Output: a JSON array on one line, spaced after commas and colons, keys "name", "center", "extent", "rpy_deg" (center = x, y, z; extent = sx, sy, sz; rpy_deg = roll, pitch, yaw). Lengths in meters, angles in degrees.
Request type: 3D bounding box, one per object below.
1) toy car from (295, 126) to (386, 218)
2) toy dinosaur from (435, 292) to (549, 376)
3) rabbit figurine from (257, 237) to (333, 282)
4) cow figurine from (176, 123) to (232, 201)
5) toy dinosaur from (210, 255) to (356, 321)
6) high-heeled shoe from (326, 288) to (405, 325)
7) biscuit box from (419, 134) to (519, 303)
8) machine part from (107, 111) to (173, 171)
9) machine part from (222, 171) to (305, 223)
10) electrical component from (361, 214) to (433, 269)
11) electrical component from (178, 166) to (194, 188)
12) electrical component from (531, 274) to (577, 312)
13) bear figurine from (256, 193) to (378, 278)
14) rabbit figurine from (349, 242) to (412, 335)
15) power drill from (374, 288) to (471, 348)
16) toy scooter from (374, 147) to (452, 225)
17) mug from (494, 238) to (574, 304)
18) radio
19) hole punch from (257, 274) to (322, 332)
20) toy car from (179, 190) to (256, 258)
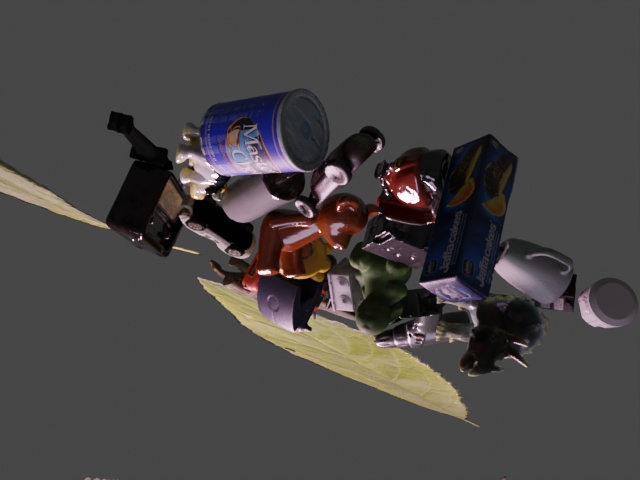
[{"name": "toy car", "center": [0.020, -0.094, 0.760], "extent": [0.053, 0.089, 0.202], "rpy_deg": [43, 156, -5]}, {"name": "toy dinosaur", "center": [0.331, 0.151, 1.005], "extent": [0.192, 0.131, 0.404], "rpy_deg": [9, -177, 28]}, {"name": "rabbit figurine", "center": [-0.051, 0.016, 1.081], "extent": [0.162, 0.122, 0.173], "rpy_deg": [18, 174, -25]}, {"name": "cow figurine", "center": [-0.179, -0.117, 0.891], "extent": [0.098, 0.068, 0.167], "rpy_deg": [12, 156, 0]}, {"name": "toy dinosaur", "center": [-0.083, 0.137, 1.373], "extent": [0.472, 0.105, 0.198], "rpy_deg": [19, 167, 22]}, {"name": "high-heeled shoe", "center": [0.122, 0.122, 1.254], "extent": [0.249, 0.086, 0.145], "rpy_deg": [7, 131, -21]}, {"name": "biscuit box", "center": [0.180, -0.026, 0.643], "extent": [0.059, 0.202, 0.063], "rpy_deg": [32, 153, -26]}, {"name": "machine part", "center": [-0.309, -0.164, 0.921], "extent": [0.084, 0.039, 0.138], "rpy_deg": [18, 161, 23]}, {"name": "machine part", "center": [-0.098, -0.082, 0.896], "extent": [0.079, 0.079, 0.243], "rpy_deg": [29, 155, -24]}, {"name": "electrical component", "center": [0.140, 0.001, 0.921], "extent": [0.115, 0.058, 0.134], "rpy_deg": [22, 160, -10]}, {"name": "electrical component", "center": [-0.229, -0.110, 1.003], "extent": [0.063, 0.021, 0.094], "rpy_deg": [26, 156, -20]}, {"name": "electrical component", "center": [0.416, 0.098, 0.961], "extent": [0.075, 0.048, 0.119], "rpy_deg": [9, 154, 23]}, {"name": "bear figurine", "center": [-0.002, -0.007, 0.905], "extent": [0.196, 0.132, 0.120], "rpy_deg": [-5, 171, 28]}, {"name": "rabbit figurine", "center": [0.109, 0.109, 1.058], "extent": [0.121, 0.170, 0.159], "rpy_deg": [12, 157, 17]}, {"name": "power drill", "center": [0.218, 0.184, 1.208], "extent": [0.232, 0.086, 0.207], "rpy_deg": [-10, 140, 13]}, {"name": "toy scooter", "center": [0.129, -0.069, 0.760], "extent": [0.135, 0.075, 0.183], "rpy_deg": [7, 160, 30]}, {"name": "mug", "center": [0.335, 0.041, 0.848], "extent": [0.107, 0.081, 0.109], "rpy_deg": [26, 161, -1]}, {"name": "radio", "center": [-0.318, -0.050, 1.024], "extent": [0.073, 0.131, 0.229], "rpy_deg": [21, 167, 2]}, {"name": "hole punch", "center": [-0.073, 0.120, 1.102], "extent": [0.142, 0.115, 0.092], "rpy_deg": [23, -178, 33]}, {"name": "toy car", "center": [-0.208, -0.030, 1.105], "extent": [0.056, 0.073, 0.201], "rpy_deg": [-3, 150, 39]}]
